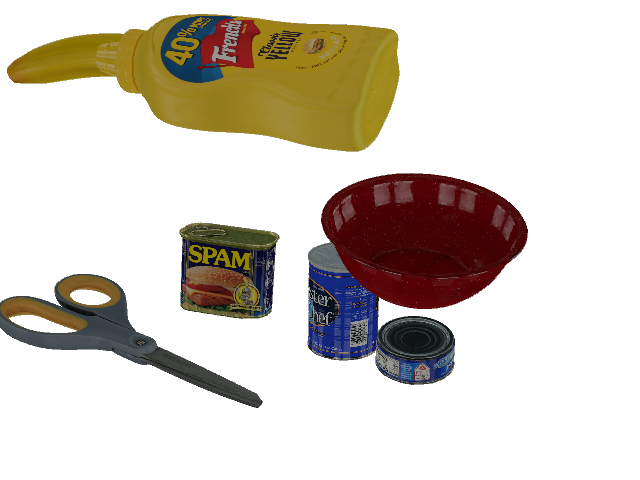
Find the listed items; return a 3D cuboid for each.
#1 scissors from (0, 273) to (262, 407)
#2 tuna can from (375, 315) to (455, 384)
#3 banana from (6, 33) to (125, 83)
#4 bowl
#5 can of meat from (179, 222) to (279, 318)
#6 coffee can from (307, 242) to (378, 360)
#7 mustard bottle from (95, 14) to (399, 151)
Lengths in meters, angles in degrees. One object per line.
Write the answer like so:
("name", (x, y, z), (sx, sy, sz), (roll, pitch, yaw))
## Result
("scissors", (-0.119, 0.062, 0.719), (0.202, 0.016, 0.096), (12, 28, 13))
("tuna can", (0.102, 0.117, 1.151), (0.086, 0.034, 0.086), (0, 29, 0))
("banana", (-0.172, -0.149, 0.914), (0.198, 0.069, 0.037), (13, -40, 18))
("bowl", (0.080, 0.007, 0.848), (0.162, 0.055, 0.162), (2, 31, -1))
("can of meat", (-0.098, 0.032, 1.122), (0.102, 0.084, 0.057), (8, 16, 14))
("coffee can", (0.033, 0.085, 1.514), (0.103, 0.140, 0.103), (0, 21, 0))
("mustard bottle", (-0.052, -0.105, 0.670), (0.192, 0.058, 0.096), (9, 44, 16))
